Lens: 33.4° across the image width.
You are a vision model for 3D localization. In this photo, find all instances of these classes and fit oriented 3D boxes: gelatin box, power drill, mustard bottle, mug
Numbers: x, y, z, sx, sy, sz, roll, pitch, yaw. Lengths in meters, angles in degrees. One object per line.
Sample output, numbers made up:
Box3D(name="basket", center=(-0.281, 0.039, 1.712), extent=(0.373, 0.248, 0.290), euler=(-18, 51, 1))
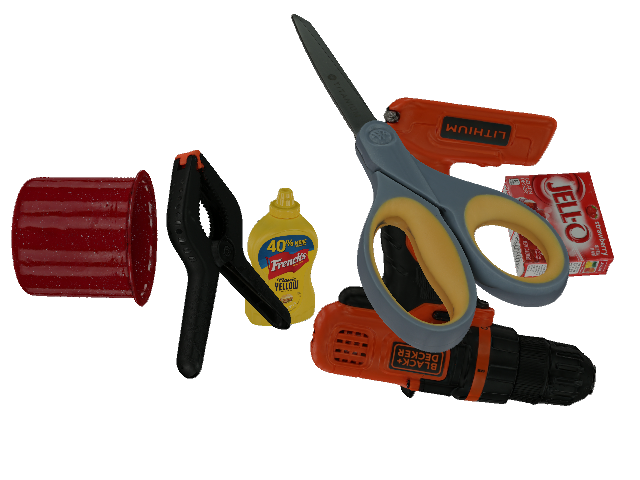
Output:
Box3D(name="gelatin box", center=(0.192, -0.014, 0.872), extent=(0.073, 0.089, 0.030), euler=(-3, -33, -3))
Box3D(name="power drill", center=(0.096, 0.009, 0.676), extent=(0.184, 0.188, 0.057), euler=(9, 6, -3))
Box3D(name="mustard bottle", center=(-0.052, 0.020, 1.449), extent=(0.096, 0.192, 0.058), euler=(-5, 25, -18))
Box3D(name="mug", center=(-0.160, -0.003, 0.741), extent=(0.081, 0.093, 0.117), euler=(1, 2, 2))

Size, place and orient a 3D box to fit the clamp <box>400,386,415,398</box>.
Box3D(name="clamp", center=(0.145, 0.103, 1.168), extent=(0.120, 0.171, 0.039), euler=(6, -44, -5))

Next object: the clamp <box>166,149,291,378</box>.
Box3D(name="clamp", center=(-0.097, 0.016, 1.043), extent=(0.036, 0.210, 0.164), euler=(-10, 1, 35))

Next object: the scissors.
Box3D(name="scissors", center=(0.046, -0.036, 0.470), extent=(0.096, 0.202, 0.016), euler=(0, -41, -11))
